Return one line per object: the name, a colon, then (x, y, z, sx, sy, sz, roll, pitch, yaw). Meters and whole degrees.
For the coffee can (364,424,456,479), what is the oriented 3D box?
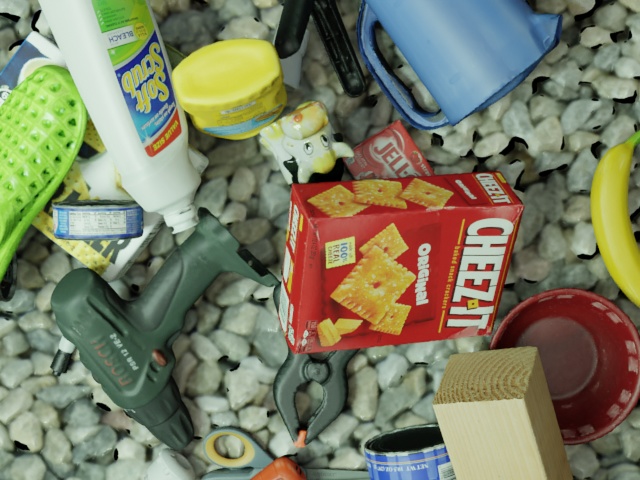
coffee can: (0.106, 0.269, 1.086, 0.103, 0.103, 0.140, -10, 93, 0)

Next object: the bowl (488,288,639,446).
bowl: (0.248, 0.127, 1.101, 0.162, 0.055, 0.162, 0, 94, 0)

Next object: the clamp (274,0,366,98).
clamp: (-0.014, -0.250, 1.047, 0.036, 0.164, 0.210, -14, 84, 24)

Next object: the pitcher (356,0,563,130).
pitcher: (0.106, -0.236, 1.055, 0.149, 0.145, 0.243, -38, 89, -11)

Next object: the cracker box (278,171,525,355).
cracker box: (0.074, 0.023, 1.029, 0.213, 0.072, 0.164, -4, 126, -15)

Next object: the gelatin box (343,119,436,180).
gelatin box: (0.075, -0.069, 1.104, 0.073, 0.030, 0.089, -33, 93, 1)

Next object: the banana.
banana: (0.317, -0.013, 1.103, 0.069, 0.037, 0.198, -7, 93, 2)

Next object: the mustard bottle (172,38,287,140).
mustard bottle: (-0.080, -0.135, 1.020, 0.096, 0.191, 0.058, -19, 83, -1)

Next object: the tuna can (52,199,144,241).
tuna can: (-0.210, -0.019, 1.012, 0.086, 0.086, 0.034, 0, 96, 0)

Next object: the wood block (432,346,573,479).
wood block: (0.187, 0.217, 1.043, 0.091, 0.090, 0.206, -9, 114, 25)

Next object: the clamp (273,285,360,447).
clamp: (0.006, 0.131, 1.112, 0.120, 0.039, 0.171, 4, 93, 3)

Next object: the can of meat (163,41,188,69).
can of meat: (-0.168, -0.172, 1.072, 0.102, 0.084, 0.057, 33, 93, -2)

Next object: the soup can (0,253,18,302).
soup can: (-0.369, 0.030, 1.092, 0.102, 0.068, 0.068, 0, 93, 1)

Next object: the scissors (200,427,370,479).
scissors: (-0.037, 0.231, 1.126, 0.202, 0.016, 0.096, -14, 97, 1)

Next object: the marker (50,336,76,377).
marker: (-0.255, 0.086, 1.118, 0.020, 0.020, 0.121, 22, 93, -1)

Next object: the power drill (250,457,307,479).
power drill: (-0.050, 0.343, 1.106, 0.184, 0.057, 0.187, -39, 98, 6)

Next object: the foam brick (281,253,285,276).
foam brick: (-0.007, 0.001, 1.097, 0.053, 0.051, 0.078, 11, 93, -1)

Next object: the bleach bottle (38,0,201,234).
bleach bottle: (-0.168, -0.129, 0.993, 0.068, 0.102, 0.251, -14, 102, 41)
